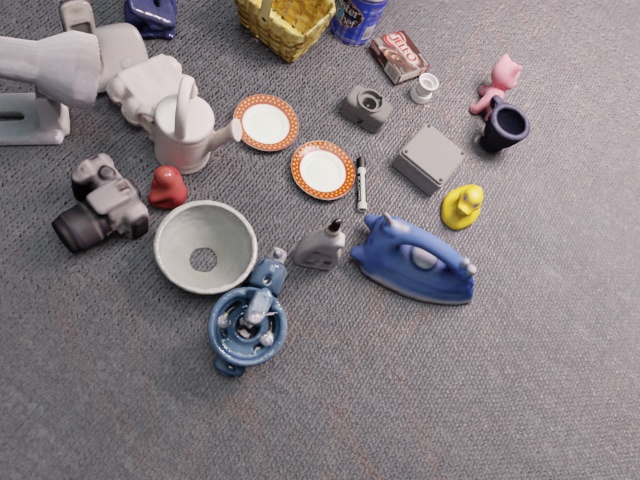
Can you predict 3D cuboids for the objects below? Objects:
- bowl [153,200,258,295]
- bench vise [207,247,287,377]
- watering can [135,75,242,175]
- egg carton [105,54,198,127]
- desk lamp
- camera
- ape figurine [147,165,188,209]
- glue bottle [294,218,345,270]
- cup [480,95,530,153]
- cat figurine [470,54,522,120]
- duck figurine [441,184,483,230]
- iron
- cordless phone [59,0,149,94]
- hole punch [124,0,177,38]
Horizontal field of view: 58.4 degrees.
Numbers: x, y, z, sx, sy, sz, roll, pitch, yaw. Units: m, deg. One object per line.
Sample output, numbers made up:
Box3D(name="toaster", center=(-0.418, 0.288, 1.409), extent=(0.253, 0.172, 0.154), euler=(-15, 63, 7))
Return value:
Box3D(name="bowl", center=(-0.192, 0.022, 0.963), extent=(0.168, 0.074, 0.167), euler=(6, 66, -14))
Box3D(name="bench vise", center=(-0.105, 0.092, 0.876), extent=(0.122, 0.219, 0.207), euler=(8, 66, -13))
Box3D(name="watering can", center=(-0.224, -0.202, 0.983), extent=(0.173, 0.194, 0.101), euler=(-8, 70, -19))
Box3D(name="egg carton", center=(-0.308, -0.276, 1.060), extent=(0.150, 0.069, 0.107), euler=(-36, 81, -26))
Box3D(name="desk lamp", center=(-0.454, -0.246, 0.923), extent=(0.204, 0.213, 0.118), euler=(-6, 69, -18))
Box3D(name="camera", center=(-0.368, -0.054, 0.929), extent=(0.137, 0.100, 0.143), euler=(-36, 81, -26))
Box3D(name="ape figurine", center=(-0.264, -0.096, 0.983), extent=(0.076, 0.092, 0.078), euler=(39, 63, 3))
Box3D(name="glue bottle", center=(0.009, 0.003, 0.974), extent=(0.078, 0.173, 0.037), euler=(12, 65, -11))
Box3D(name="cup", center=(0.382, -0.243, 1.233), extent=(0.092, 0.095, 0.117), euler=(-16, 73, -22))
Box3D(name="cat figurine", center=(0.399, -0.343, 1.269), extent=(0.067, 0.117, 0.128), euler=(27, 63, -3))
Box3D(name="duck figurine", center=(0.295, -0.078, 1.142), extent=(0.077, 0.086, 0.105), euler=(37, 63, 2))
Box3D(name="iron", center=(0.193, 0.033, 1.034), extent=(0.258, 0.141, 0.119), euler=(26, 63, -4))
Box3D(name="cordless phone", center=(-0.380, -0.352, 1.006), extent=(0.148, 0.185, 0.094), euler=(-30, 78, -25))
Box3D(name="hole punch", center=(-0.331, -0.461, 1.120), extent=(0.101, 0.091, 0.108), euler=(-7, 70, -19))
